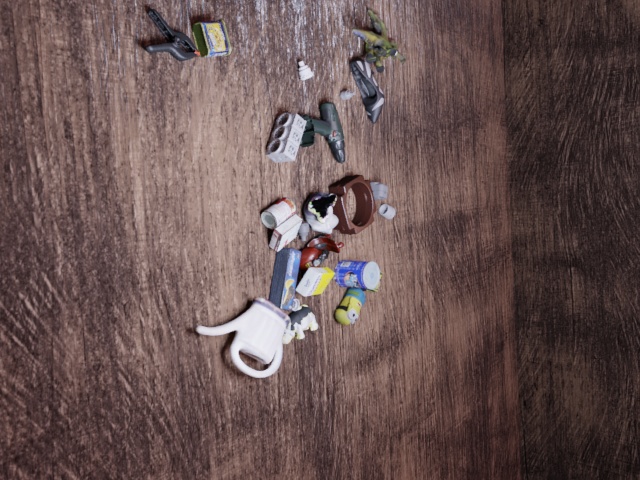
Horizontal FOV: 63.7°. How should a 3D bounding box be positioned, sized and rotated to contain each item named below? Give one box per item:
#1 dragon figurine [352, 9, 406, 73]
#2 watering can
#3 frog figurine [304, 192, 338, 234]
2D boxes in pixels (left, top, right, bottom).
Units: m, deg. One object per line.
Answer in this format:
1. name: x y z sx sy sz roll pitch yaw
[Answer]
1. dragon figurine: 0.228 -0.835 2.107 0.407 0.121 0.247 23 48 -52
2. watering can: -0.210 0.272 1.550 0.342 0.104 0.229 48 54 -38
3. frog figurine: 0.006 -0.093 1.841 0.157 0.123 0.140 85 11 -69
